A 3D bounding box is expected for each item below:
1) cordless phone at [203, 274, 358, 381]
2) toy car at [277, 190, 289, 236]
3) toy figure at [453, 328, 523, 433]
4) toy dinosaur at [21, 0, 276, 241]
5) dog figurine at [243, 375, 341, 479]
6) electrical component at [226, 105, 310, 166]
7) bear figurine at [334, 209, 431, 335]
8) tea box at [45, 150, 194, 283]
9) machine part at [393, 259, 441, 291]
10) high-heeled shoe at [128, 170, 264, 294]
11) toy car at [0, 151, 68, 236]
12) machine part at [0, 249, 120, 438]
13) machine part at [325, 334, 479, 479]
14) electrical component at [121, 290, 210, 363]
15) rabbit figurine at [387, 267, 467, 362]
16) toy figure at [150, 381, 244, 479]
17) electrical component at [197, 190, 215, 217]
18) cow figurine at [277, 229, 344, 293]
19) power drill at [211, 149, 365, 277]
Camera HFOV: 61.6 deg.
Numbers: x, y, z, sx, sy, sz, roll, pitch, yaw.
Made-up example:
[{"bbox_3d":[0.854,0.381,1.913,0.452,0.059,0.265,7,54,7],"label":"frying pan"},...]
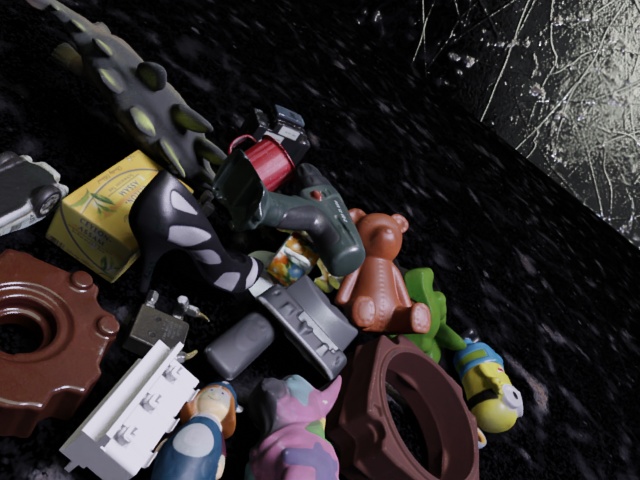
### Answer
[{"bbox_3d":[-0.047,0.136,0.665,0.146,0.088,0.184,47,33,5],"label":"cordless phone"},{"bbox_3d":[-0.021,-0.059,0.977,0.089,0.053,0.202,50,33,20],"label":"toy car"},{"bbox_3d":[0.277,0.239,0.911,0.082,0.089,0.180,20,28,-26],"label":"toy figure"},{"bbox_3d":[-0.220,-0.156,0.756,0.199,0.105,0.470,38,-6,47],"label":"toy dinosaur"},{"bbox_3d":[-0.009,0.242,0.559,0.191,0.108,0.219,39,28,-4],"label":"dog figurine"},{"bbox_3d":[-0.087,-0.173,0.963,0.115,0.134,0.058,16,38,-38],"label":"electrical component"},{"bbox_3d":[0.092,0.039,0.791,0.120,0.132,0.196,11,76,-12],"label":"bear figurine"},{"bbox_3d":[-0.244,-0.035,0.676,0.098,0.068,0.170,36,30,-9],"label":"tea box"},{"bbox_3d":[0.169,0.076,1.033,0.139,0.039,0.084,17,33,-33],"label":"machine part"},{"bbox_3d":[-0.135,-0.010,0.664,0.086,0.145,0.248,23,13,25],"label":"high-heeled shoe"},{"bbox_3d":[-0.350,-0.028,0.548,0.073,0.056,0.202,39,37,-2],"label":"toy car"},{"bbox_3d":[-0.279,0.088,0.493,0.179,0.056,0.179,28,34,-21],"label":"machine part"},{"bbox_3d":[0.114,0.238,0.694,0.201,0.087,0.201,43,34,-13],"label":"machine part"},{"bbox_3d":[-0.173,0.102,0.604,0.078,0.045,0.102,35,31,-15],"label":"electrical component"},{"bbox_3d":[0.180,0.128,0.911,0.159,0.121,0.170,59,19,19],"label":"rabbit figurine"},{"bbox_3d":[-0.117,0.195,0.540,0.064,0.058,0.154,41,29,-12],"label":"toy figure"},{"bbox_3d":[-0.175,-0.022,0.718,0.021,0.094,0.063,36,16,-28],"label":"electrical component"},{"bbox_3d":[-0.002,-0.004,0.862,0.098,0.068,0.167,-42,94,-32],"label":"cow figurine"},{"bbox_3d":[-0.044,-0.052,0.742,0.207,0.086,0.232,22,30,-47],"label":"power drill"}]
